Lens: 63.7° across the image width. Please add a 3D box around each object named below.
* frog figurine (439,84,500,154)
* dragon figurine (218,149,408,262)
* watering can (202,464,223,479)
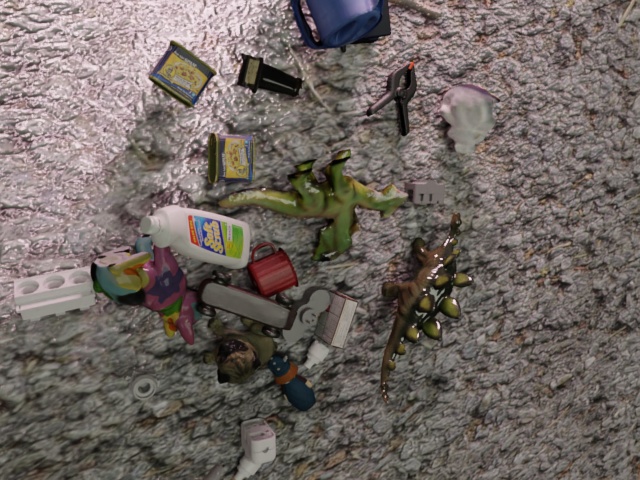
[{"bbox_3d":[0.357,-0.295,1.262,0.137,0.123,0.159,21,96,6],"label":"frog figurine"},{"bbox_3d":[0.003,-0.057,1.126,0.412,0.123,0.239,-21,113,-14],"label":"dragon figurine"},{"bbox_3d":[-0.341,0.589,1.008,0.223,0.104,0.349,23,86,-26],"label":"watering can"}]
